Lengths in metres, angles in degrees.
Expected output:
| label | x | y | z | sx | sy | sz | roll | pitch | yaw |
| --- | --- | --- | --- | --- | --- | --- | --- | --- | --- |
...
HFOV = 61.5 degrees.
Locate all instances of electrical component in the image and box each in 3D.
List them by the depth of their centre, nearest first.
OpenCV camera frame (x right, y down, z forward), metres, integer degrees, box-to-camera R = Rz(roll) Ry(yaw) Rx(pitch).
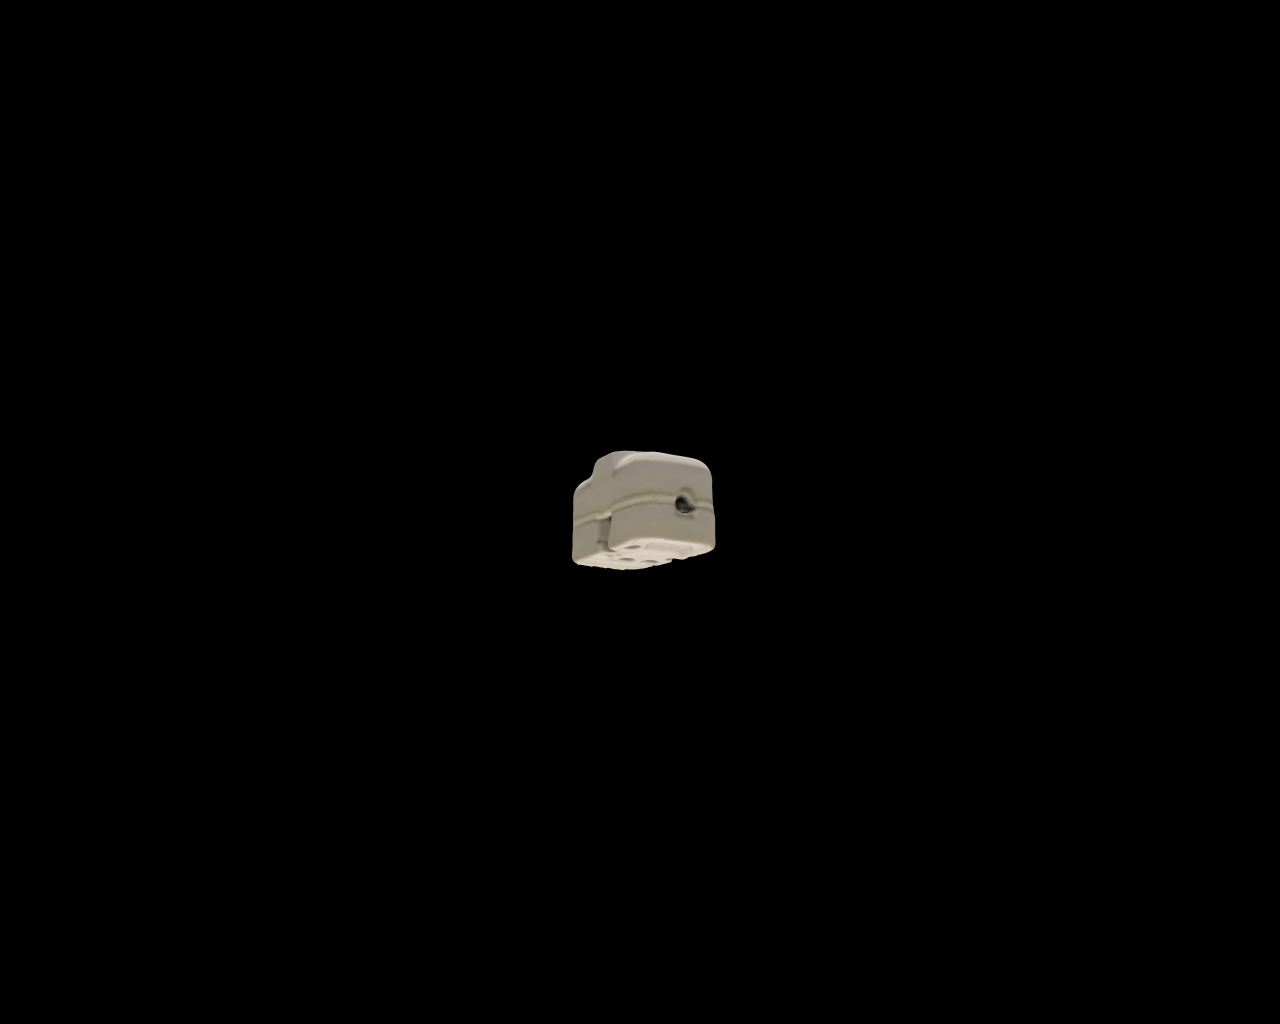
| label | x | y | z | sx | sy | sz | roll | pitch | yaw |
| --- | --- | --- | --- | --- | --- | --- | --- | --- | --- |
| electrical component | 0.001 | -0.003 | 0.650 | 0.054 | 0.059 | 0.095 | 8 | -16 | -31 |
